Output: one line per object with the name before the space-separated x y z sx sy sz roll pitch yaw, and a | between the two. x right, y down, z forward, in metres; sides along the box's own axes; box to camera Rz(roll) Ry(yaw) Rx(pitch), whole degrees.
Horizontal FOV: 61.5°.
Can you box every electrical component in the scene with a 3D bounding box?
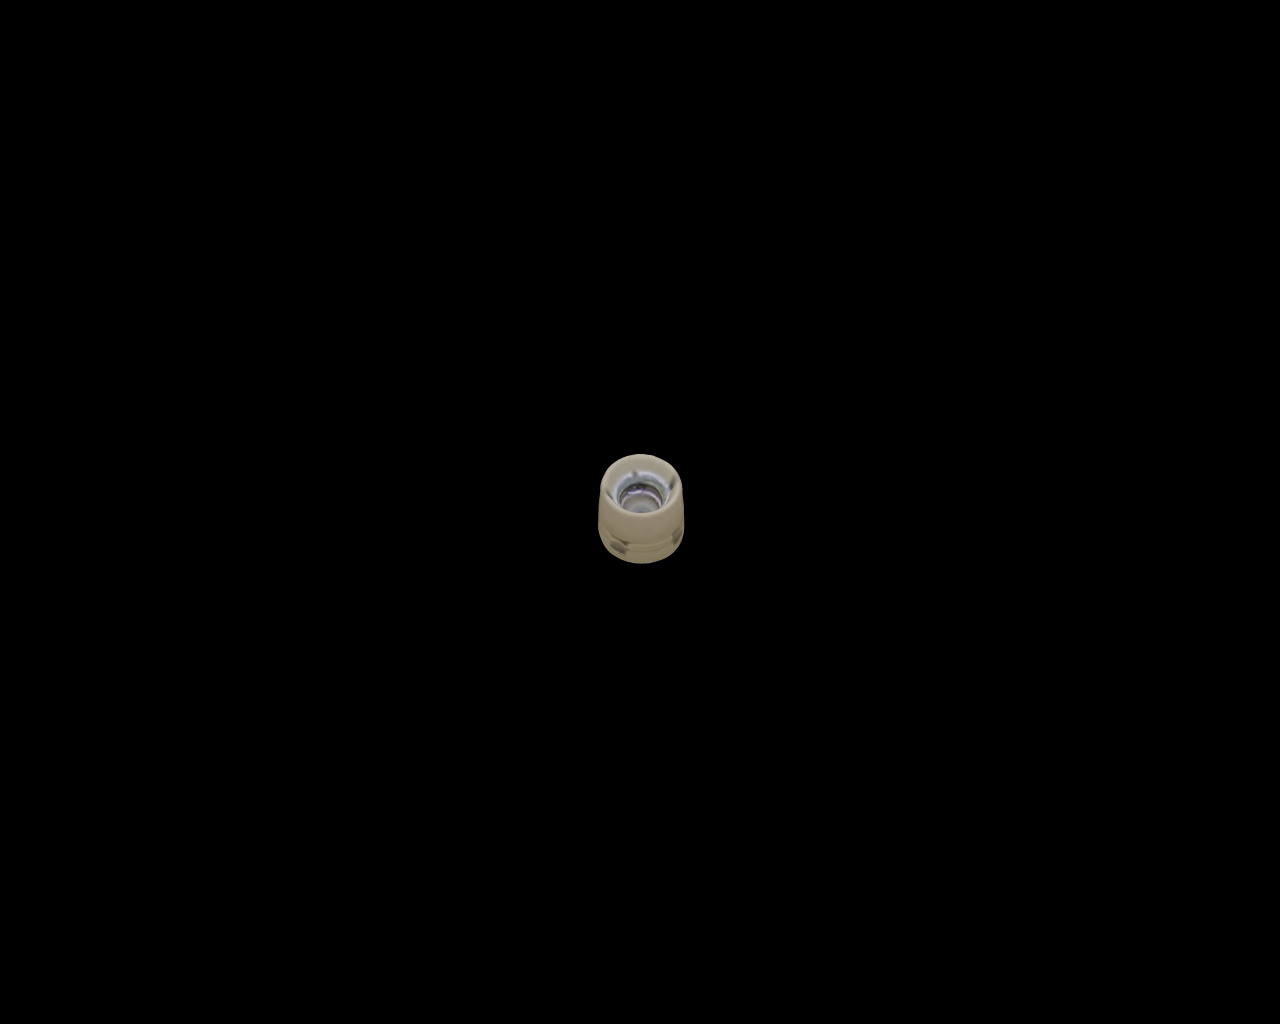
electrical component | 0.001 -0.003 0.650 0.055 0.055 0.047 0 -37 0
